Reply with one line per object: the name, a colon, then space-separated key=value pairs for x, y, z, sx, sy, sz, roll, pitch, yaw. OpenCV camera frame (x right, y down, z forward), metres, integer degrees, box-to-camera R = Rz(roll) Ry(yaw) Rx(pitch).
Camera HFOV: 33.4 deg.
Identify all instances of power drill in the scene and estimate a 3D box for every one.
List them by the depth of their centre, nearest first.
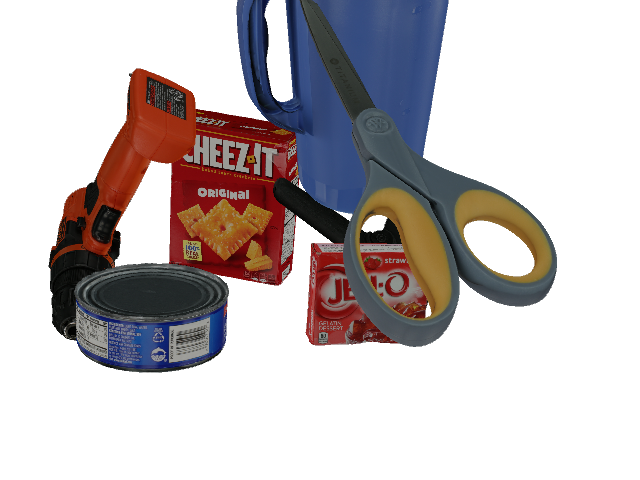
power drill: x=-0.166 y=-0.032 z=0.867 sx=0.057 sy=0.188 sz=0.184 roll=23 pitch=29 yaw=-24

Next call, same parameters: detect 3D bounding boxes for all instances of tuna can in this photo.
tuna can: x=-0.095 y=0.042 z=0.602 sx=0.086 sy=0.034 sz=0.086 roll=3 pitch=18 yaw=-1

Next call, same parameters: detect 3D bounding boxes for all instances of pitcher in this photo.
pitcher: x=0.025 y=-0.139 z=0.864 sx=0.149 sy=0.243 sz=0.144 roll=13 pitch=44 yaw=12

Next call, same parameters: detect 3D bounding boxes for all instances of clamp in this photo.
clamp: x=0.046 y=0.005 z=1.072 sx=0.164 sy=0.210 sz=0.036 roll=-4 pitch=-36 yaw=-15

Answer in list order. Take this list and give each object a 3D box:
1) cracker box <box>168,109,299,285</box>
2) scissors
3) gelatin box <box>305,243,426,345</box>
cracker box: x=-0.117 y=-0.056 z=1.442 sx=0.164 sy=0.214 sz=0.072 roll=11 pitch=25 yaw=13
scissors: x=0.044 y=-0.040 z=0.467 sx=0.096 sy=0.202 sz=0.016 roll=3 pitch=-40 yaw=-10
gelatin box: x=0.035 y=0.040 z=0.806 sx=0.089 sy=0.073 sz=0.030 roll=0 pitch=15 yaw=-11
